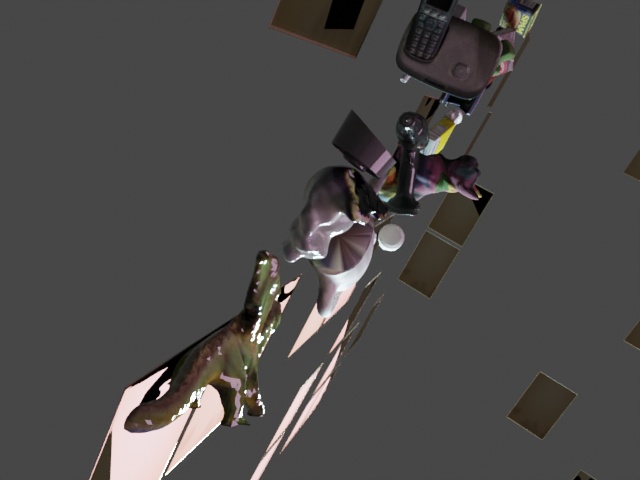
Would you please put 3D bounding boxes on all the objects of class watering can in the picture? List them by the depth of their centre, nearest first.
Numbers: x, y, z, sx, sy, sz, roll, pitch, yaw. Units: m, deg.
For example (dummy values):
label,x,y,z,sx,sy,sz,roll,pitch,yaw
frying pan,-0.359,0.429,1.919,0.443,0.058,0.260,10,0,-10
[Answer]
label,x,y,z,sx,sy,sz,roll,pitch,yaw
watering can,0.061,-0.024,0.981,0.221,0.104,0.352,76,34,-71

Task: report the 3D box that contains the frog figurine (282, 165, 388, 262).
label,x,y,z,sx,sy,sz,roll,pitch,yaw
frog figurine,0.002,-0.039,0.780,0.158,0.122,0.140,-24,-167,28

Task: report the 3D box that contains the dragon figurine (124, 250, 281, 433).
label,x,y,z,sx,sy,sz,roll,pitch,yaw
dragon figurine,-0.122,0.126,0.706,0.405,0.122,0.245,71,34,-75
